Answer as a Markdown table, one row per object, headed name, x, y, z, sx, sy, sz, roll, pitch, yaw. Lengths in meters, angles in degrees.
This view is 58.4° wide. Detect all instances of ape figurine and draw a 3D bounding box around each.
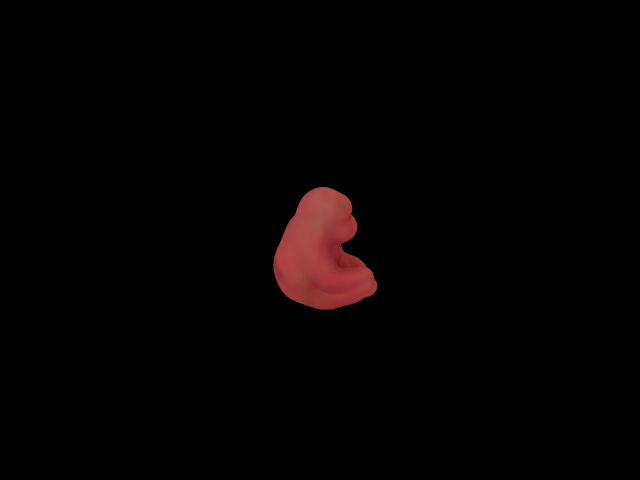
| name | x | y | z | sx | sy | sz | roll | pitch | yaw |
| --- | --- | --- | --- | --- | --- | --- | --- | --- | --- |
| ape figurine | 0.004 | 0.001 | 0.400 | 0.076 | 0.092 | 0.077 | -5 | 53 | -4 |
